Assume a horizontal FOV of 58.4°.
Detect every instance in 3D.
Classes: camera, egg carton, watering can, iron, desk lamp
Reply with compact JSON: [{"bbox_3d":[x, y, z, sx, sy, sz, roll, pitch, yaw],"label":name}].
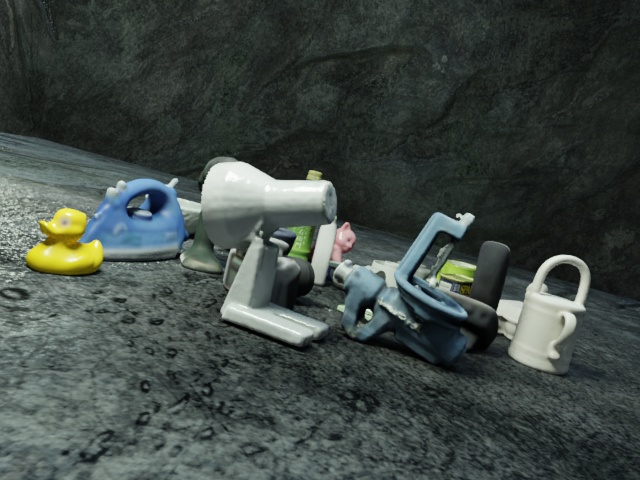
[{"bbox_3d":[-0.067,0.051,0.926,0.137,0.101,0.142,10,8,-37],"label":"camera"},{"bbox_3d":[0.408,0.168,1.137,0.108,0.069,0.149,9,9,-42],"label":"egg carton"},{"bbox_3d":[0.393,0.118,0.978,0.101,0.194,0.172,12,7,-23],"label":"watering can"},{"bbox_3d":[-0.321,-0.045,0.992,0.118,0.141,0.259,16,7,14],"label":"iron"},{"bbox_3d":[-0.069,0.009,0.781,0.202,0.213,0.118,17,7,19],"label":"desk lamp"}]

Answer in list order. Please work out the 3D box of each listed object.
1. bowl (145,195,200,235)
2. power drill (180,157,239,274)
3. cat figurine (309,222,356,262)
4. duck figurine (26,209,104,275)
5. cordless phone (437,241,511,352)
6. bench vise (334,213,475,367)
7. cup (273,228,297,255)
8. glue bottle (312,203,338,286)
[{"bbox_3d":[-0.330,-0.053,1.335,0.167,0.075,0.167,15,7,-1],"label":"bowl"},{"bbox_3d":[-0.193,-0.051,1.039,0.076,0.208,0.229,12,7,-20],"label":"power drill"},{"bbox_3d":[0.039,0.008,1.455,0.128,0.118,0.067,11,8,-32],"label":"cat figurine"},{"bbox_3d":[-0.349,-0.001,0.801,0.077,0.086,0.105,19,8,34],"label":"duck figurine"},{"bbox_3d":[0.243,0.083,0.978,0.147,0.185,0.094,18,7,27],"label":"cordless phone"},{"bbox_3d":[0.127,0.053,0.818,0.207,0.220,0.121,15,7,-1],"label":"bench vise"},{"bbox_3d":[-0.097,0.020,1.151,0.091,0.095,0.118,17,7,15],"label":"cup"},{"bbox_3d":[0.011,0.004,1.179,0.037,0.173,0.078,14,7,-4],"label":"glue bottle"}]
